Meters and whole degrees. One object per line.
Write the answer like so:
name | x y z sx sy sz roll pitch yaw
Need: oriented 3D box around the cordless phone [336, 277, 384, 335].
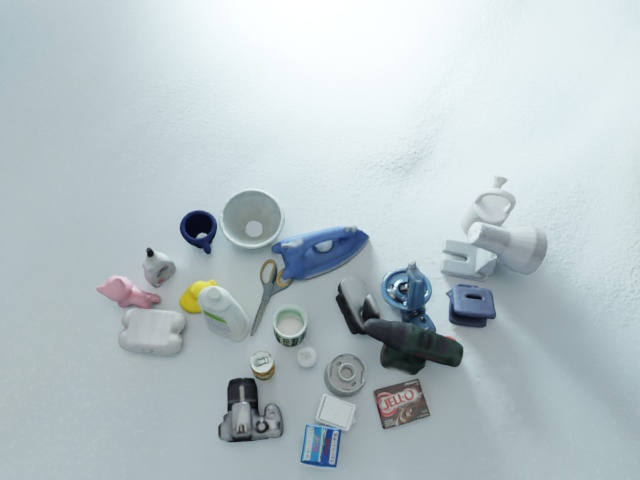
cordless phone | 0.103 0.141 1.354 0.094 0.185 0.147 -25 71 -13

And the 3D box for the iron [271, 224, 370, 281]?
iron | 0.013 0.005 1.429 0.258 0.141 0.118 -19 70 -11

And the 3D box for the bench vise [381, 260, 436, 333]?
bench vise | 0.232 0.137 1.346 0.122 0.220 0.207 -38 74 -17

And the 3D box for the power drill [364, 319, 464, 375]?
power drill | 0.199 0.246 1.304 0.229 0.208 0.075 13 67 2

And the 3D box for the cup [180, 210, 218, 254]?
cup | -0.294 -0.006 1.438 0.092 0.095 0.117 -22 70 -12

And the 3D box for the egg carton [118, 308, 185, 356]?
egg carton | -0.396 0.217 1.352 0.150 0.069 0.107 4 67 -2

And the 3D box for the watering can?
watering can | 0.435 -0.087 1.468 0.101 0.194 0.173 1 67 -3

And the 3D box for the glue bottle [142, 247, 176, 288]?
glue bottle | -0.391 0.055 1.364 0.037 0.173 0.078 36 70 11

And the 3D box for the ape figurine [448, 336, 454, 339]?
ape figurine | 0.304 0.261 1.368 0.076 0.092 0.077 -37 74 -17

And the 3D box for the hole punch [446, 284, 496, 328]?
hole punch | 0.373 0.156 1.417 0.108 0.091 0.101 7 67 -1

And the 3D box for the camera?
camera | -0.156 0.379 1.283 0.143 0.101 0.137 -4 67 -5

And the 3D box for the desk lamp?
desk lamp | 0.422 0.027 1.408 0.203 0.213 0.118 10 67 1

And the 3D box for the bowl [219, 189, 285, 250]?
bowl | -0.173 -0.042 1.473 0.167 0.075 0.167 1 67 -3

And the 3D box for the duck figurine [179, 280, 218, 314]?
duck figurine | -0.293 0.130 1.386 0.105 0.086 0.077 -26 71 -13

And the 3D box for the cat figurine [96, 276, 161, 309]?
cat figurine | -0.455 0.126 1.360 0.127 0.118 0.067 18 67 4
